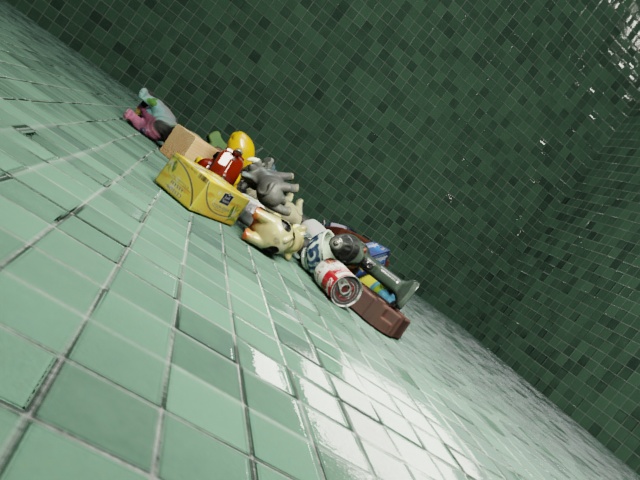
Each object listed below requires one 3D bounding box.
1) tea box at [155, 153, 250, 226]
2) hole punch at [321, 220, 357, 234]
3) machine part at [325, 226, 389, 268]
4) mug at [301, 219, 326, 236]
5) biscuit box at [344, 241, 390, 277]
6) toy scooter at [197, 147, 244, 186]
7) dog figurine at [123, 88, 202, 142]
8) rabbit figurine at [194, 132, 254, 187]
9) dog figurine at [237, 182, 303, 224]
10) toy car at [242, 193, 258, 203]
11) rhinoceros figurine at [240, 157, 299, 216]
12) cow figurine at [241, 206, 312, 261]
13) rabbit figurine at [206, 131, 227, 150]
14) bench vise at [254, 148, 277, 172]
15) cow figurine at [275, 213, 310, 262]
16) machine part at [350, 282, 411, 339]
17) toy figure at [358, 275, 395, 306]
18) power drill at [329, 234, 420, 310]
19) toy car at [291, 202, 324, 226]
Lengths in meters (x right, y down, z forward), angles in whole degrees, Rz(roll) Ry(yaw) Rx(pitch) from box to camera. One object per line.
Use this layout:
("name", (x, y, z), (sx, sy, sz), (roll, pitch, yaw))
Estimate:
("tea box", (-0.216, -0.091, 1.009), (0.098, 0.068, 0.169), (38, 3, 20))
("hole punch", (0.059, 0.008, 1.723), (0.092, 0.142, 0.115), (-14, -33, 30))
("machine part", (0.086, 0.041, 1.569), (0.201, 0.087, 0.202), (35, -13, -24))
("mug", (-0.003, -0.004, 1.415), (0.109, 0.080, 0.107), (-21, 70, -39))
("biscuit box", (0.093, 0.054, 1.372), (0.059, 0.062, 0.202), (33, 31, 34))
("toy scooter", (-0.225, -0.153, 1.184), (0.075, 0.135, 0.184), (34, 3, -30))
("dog figurine", (-0.439, -0.315, 1.532), (0.219, 0.108, 0.191), (40, 0, -9))
("rabbit figurine", (-0.217, -0.182, 1.345), (0.162, 0.173, 0.122), (29, 3, -31))
("dog figurine", (-0.156, -0.087, 1.453), (0.190, 0.121, 0.173), (17, 11, -33))
("toy car", (-0.128, -0.047, 1.352), (0.201, 0.056, 0.074), (34, 4, -25))
("rhinoceros figurine", (-0.113, -0.114, 1.125), (0.112, 0.073, 0.190), (9, 21, -23))
("cow figurine", (-0.085, -0.011, 1.104), (0.127, 0.085, 0.195), (30, 2, -2))
("rabbit figurine", (-0.326, -0.252, 1.704), (0.159, 0.121, 0.170), (39, -12, -12))
("bench vise", (-0.197, -0.211, 1.733), (0.241, 0.129, 0.223), (57, -13, 32))
("cow figurine", (-0.062, 0.004, 1.280), (0.167, 0.068, 0.098), (34, 10, -14))
("machine part", (0.120, 0.149, 1.194), (0.179, 0.056, 0.179), (36, 2, -2))
("toy figure", (0.136, 0.128, 1.411), (0.180, 0.082, 0.089), (42, 4, 35))
("power drill", (0.114, 0.064, 1.177), (0.207, 0.086, 0.232), (32, 3, 8))
("toy car", (-0.065, -0.049, 1.680), (0.202, 0.089, 0.053), (38, 0, 13))
